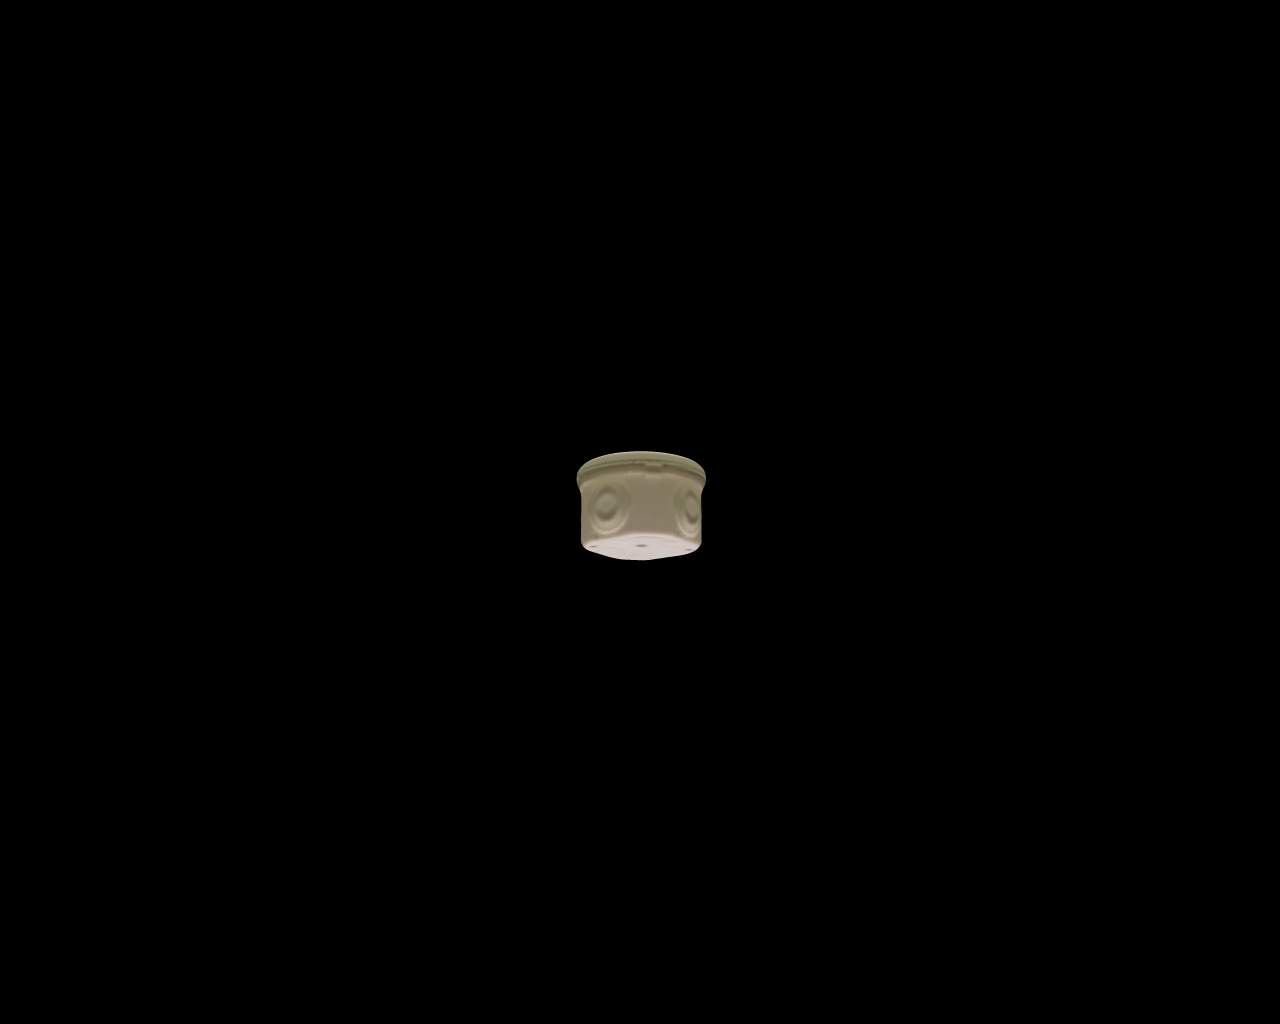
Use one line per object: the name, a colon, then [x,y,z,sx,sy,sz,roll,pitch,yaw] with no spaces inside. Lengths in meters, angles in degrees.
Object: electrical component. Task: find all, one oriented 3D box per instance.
electrical component: [0.001,-0.003,0.650,0.080,0.051,0.080,0,-15,0]
